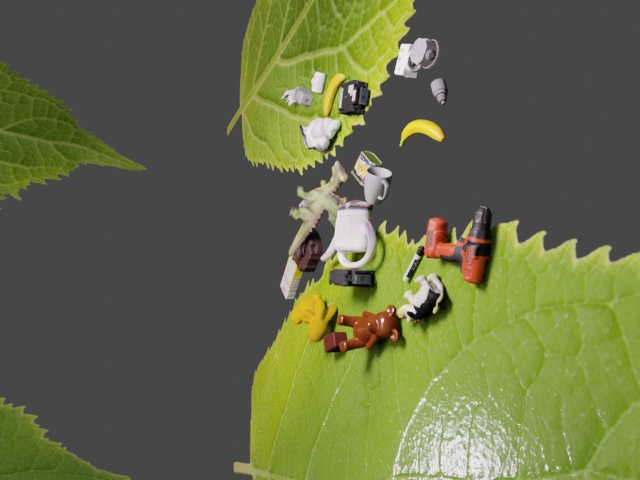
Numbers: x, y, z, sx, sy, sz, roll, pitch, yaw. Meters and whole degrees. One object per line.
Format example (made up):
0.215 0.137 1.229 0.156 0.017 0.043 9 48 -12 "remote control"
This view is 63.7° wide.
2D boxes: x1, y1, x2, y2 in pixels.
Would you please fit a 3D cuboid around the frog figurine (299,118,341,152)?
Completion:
0.017 -0.417 1.981 0.158 0.120 0.141 -23 48 21 "frog figurine"

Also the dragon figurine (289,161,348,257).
0.006 -0.096 1.898 0.245 0.122 0.407 27 104 52 "dragon figurine"

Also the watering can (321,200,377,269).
0.088 -0.018 1.719 0.347 0.104 0.225 -3 81 63 "watering can"
